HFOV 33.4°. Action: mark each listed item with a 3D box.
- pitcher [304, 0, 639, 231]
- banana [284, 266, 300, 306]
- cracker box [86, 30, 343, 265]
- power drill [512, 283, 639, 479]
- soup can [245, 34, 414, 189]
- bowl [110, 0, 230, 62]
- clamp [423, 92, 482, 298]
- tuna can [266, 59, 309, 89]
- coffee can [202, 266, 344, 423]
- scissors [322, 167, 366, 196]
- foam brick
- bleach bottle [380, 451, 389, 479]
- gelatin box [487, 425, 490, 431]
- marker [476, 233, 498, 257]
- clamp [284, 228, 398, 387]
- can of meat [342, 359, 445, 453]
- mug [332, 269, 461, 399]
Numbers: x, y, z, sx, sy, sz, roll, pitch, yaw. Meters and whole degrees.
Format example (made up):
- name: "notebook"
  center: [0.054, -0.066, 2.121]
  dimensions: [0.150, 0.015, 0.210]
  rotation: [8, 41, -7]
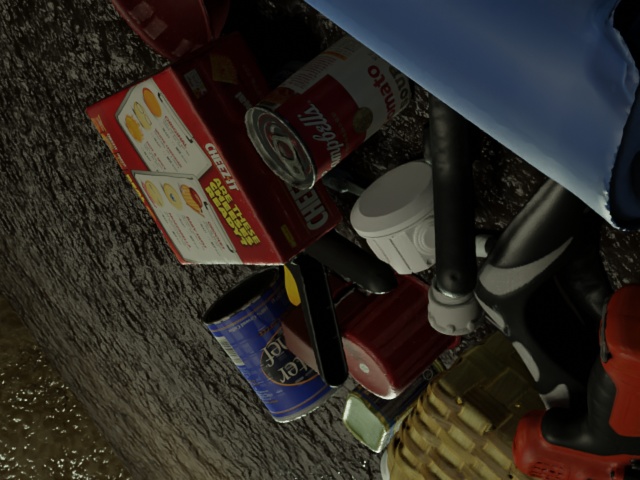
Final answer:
- name: "pitcher"
  center: [0.096, -0.117, 0.529]
  dimensions: [0.243, 0.144, 0.149]
  rotation: [39, 144, 33]
- name: "banana"
  center: [-0.040, -0.009, 1.026]
  dimensions: [0.070, 0.037, 0.197]
  rotation: [-9, 133, 31]
- name: "cracker box"
  center: [-0.090, -0.064, 0.854]
  dimensions: [0.164, 0.072, 0.214]
  rotation: [60, 155, -13]
- name: "power drill"
  center: [0.226, 0.114, 0.671]
  dimensions: [0.184, 0.057, 0.188]
  rotation: [11, 139, 6]
- name: "soup can"
  center: [0.007, -0.092, 0.743]
  dimensions: [0.068, 0.102, 0.068]
  rotation: [40, 156, 22]
- name: "bowl"
  center: [-0.120, -0.217, 0.842]
  dimensions: [0.162, 0.055, 0.162]
  rotation: [40, 156, 21]
- name: "clamp"
  center: [0.082, -0.052, 0.662]
  dimensions: [0.120, 0.039, 0.171]
  rotation: [-89, -9, -64]
- name: "tuna can"
  center: [-0.009, -0.101, 0.850]
  dimensions: [0.086, 0.033, 0.086]
  rotation: [40, 156, 22]
- name: "coffee can"
  center: [-0.047, 0.114, 1.171]
  dimensions: [0.140, 0.102, 0.103]
  rotation: [55, 157, -14]
- name: "scissors"
  center: [0.005, -0.067, 0.900]
  dimensions: [0.202, 0.016, 0.096]
  rotation: [17, 141, 53]
- name: "foam brick"
  center: [0.007, 0.084, 1.056]
  dimensions: [0.051, 0.078, 0.053]
  rotation: [35, 154, 27]
- name: "bleach bottle"
  center: [0.110, 0.237, 1.129]
  dimensions: [0.102, 0.068, 0.251]
  rotation: [60, 163, 6]
- name: "gelatin box"
  center: [0.130, 0.183, 0.990]
  dimensions: [0.089, 0.073, 0.030]
  rotation: [48, 159, 1]
- name: "marker"
  center: [0.110, 0.003, 0.812]
  dimensions: [0.121, 0.020, 0.020]
  rotation: [7, 133, 59]
- name: "clamp"
  center: [-0.006, 0.001, 0.887]
  dimensions: [0.210, 0.036, 0.165]
  rotation: [64, 151, 20]
- name: "can of meat"
  center: [0.070, 0.153, 1.040]
  dimensions: [0.057, 0.083, 0.102]
  rotation: [42, 157, 18]
- name: "mug"
  center: [0.056, 0.080, 0.953]
  dimensions: [0.117, 0.081, 0.093]
  rotation: [38, 155, 25]
